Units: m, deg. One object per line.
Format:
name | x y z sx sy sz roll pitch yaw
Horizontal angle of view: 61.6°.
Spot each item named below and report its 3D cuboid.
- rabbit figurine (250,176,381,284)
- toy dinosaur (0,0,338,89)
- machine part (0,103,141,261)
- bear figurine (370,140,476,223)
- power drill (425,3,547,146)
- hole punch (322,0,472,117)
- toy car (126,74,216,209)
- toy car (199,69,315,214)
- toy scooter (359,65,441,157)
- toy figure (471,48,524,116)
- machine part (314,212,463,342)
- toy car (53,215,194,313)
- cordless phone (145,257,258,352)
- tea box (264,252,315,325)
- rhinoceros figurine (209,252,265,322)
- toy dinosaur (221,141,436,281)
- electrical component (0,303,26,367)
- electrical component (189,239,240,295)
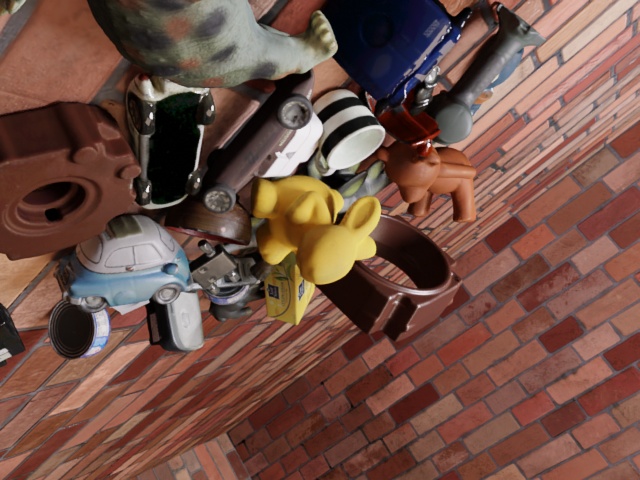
rabbit figurine | -0.001 -0.002 0.692 0.162 0.173 0.121 -4 120 -17
toy dinosaur | -0.093 -0.173 0.384 0.192 0.131 0.404 -18 170 3
machine part | -0.257 -0.048 0.503 0.179 0.056 0.179 -29 162 -10
bear figurine | 0.159 -0.086 0.808 0.196 0.120 0.131 -15 111 -56
power drill | 0.219 -0.235 0.781 0.207 0.086 0.232 -46 -172 27
hole punch | 0.067 -0.216 0.555 0.142 0.116 0.092 -44 152 27
toy car | -0.158 -0.099 0.550 0.073 0.056 0.201 -16 155 -28
toy car | -0.069 -0.111 0.608 0.053 0.089 0.202 35 118 -26
toy scooter | 0.108 -0.181 0.675 0.075 0.135 0.183 -28 160 -16
toy figure | 0.271 -0.262 0.881 0.064 0.058 0.154 -25 162 -32
machine part | 0.100 0.043 0.823 0.201 0.201 0.087 -19 143 -45
toy car | -0.239 0.019 0.665 0.161 0.109 0.102 -7 127 -34
cordless phone | -0.176 0.094 0.845 0.184 0.146 0.089 -4 166 -36
tea box | -0.055 0.065 0.999 0.169 0.068 0.098 92 19 -46
rhinoceros figurine | -0.154 0.088 1.037 0.112 0.073 0.190 -3 148 -40
toy dinosaur | 0.012 -0.063 0.875 0.471 0.105 0.198 -29 159 -31
electrical component | -0.430 0.125 0.647 0.115 0.058 0.134 -23 160 -27
electrical component | -0.153 0.038 0.746 0.063 0.021 0.093 -33 137 0
